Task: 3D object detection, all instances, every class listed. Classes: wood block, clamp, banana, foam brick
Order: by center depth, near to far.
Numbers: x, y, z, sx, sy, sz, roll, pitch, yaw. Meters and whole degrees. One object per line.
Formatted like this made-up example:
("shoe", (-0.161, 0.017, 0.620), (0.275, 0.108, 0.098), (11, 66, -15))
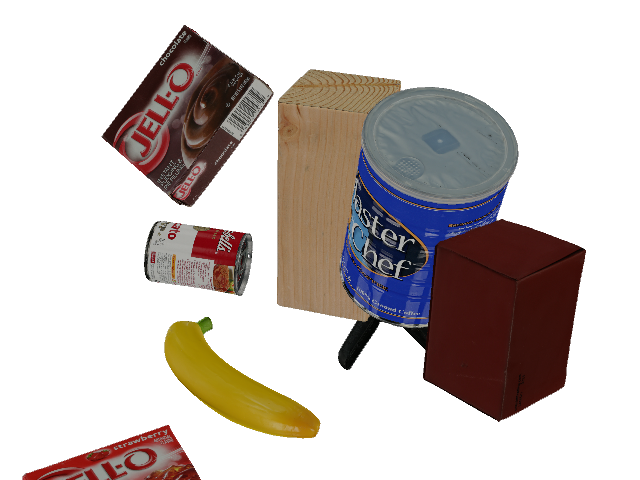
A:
("foam brick", (0.087, 0.037, 0.515), (0.052, 0.078, 0.051), (-18, 32, -38))
("banana", (-0.078, 0.107, 0.865), (0.069, 0.037, 0.198), (-16, 31, -28))
("wood block", (0.016, -0.041, 0.981), (0.091, 0.206, 0.090), (10, 30, 15))
("clamp", (0.085, 0.078, 1.193), (0.120, 0.171, 0.039), (7, -43, 0))

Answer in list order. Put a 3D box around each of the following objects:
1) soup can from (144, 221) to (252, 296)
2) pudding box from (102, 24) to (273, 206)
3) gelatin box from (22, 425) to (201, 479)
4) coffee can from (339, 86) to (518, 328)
("soup can", (-0.130, 0.019, 1.142), (0.102, 0.068, 0.068), (8, 1, 8))
("pudding box", (-0.103, -0.096, 0.823), (0.090, 0.113, 0.039), (39, 2, 30))
("gelatin box", (-0.112, 0.144, 0.587), (0.089, 0.030, 0.073), (-16, 28, -20))
("coffee can", (0.071, -0.021, 0.743), (0.102, 0.103, 0.140), (0, -40, -7))
